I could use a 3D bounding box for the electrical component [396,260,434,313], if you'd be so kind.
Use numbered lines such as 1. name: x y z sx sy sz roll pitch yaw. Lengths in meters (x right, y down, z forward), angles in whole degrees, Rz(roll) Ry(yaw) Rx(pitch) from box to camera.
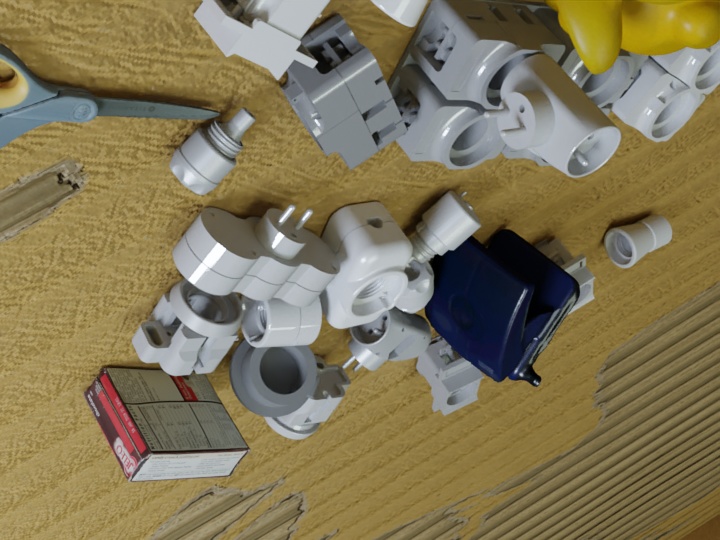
1. electrical component: 0.044 0.016 0.951 0.043 0.043 0.062 -28 151 -11

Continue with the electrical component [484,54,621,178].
1. electrical component: 0.117 -0.099 0.700 0.079 0.077 0.044 -12 142 -32

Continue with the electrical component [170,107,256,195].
1. electrical component: -0.092 -0.079 0.692 0.061 0.035 0.035 -44 149 11

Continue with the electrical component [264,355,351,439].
1. electrical component: -0.054 0.117 0.986 0.078 0.058 0.057 0 133 -44

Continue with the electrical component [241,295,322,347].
1. electrical component: -0.065 0.035 0.862 0.047 0.055 0.055 -5 139 -35

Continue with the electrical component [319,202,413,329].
1. electrical component: 0.000 0.000 0.868 0.054 0.059 0.095 -11 143 -34

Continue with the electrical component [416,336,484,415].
1. electrical component: 0.090 0.105 1.102 0.042 0.063 0.081 -21 147 -19

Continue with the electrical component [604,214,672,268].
1. electrical component: 0.294 -0.033 1.127 0.065 0.044 0.044 -23 148 -28

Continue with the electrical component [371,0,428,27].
1. electrical component: 0.032 -0.183 0.654 0.045 0.045 0.055 10 128 -50

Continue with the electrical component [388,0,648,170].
1. electrical component: 0.116 -0.135 0.789 0.186 0.060 0.105 -6 140 -39

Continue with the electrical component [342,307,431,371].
1. electrical component: 0.016 0.066 0.994 0.079 0.043 0.077 -44 148 16

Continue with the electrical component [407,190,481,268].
1. electrical component: 0.066 -0.032 0.906 0.078 0.040 0.040 -42 149 13

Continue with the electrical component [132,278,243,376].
1. electrical component: -0.124 0.040 0.808 0.078 0.058 0.057 -1 139 -43

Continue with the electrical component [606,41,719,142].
1. electrical component: 0.263 -0.180 0.855 0.089 0.061 0.150 8 127 -52

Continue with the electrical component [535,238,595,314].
1. electrical component: 0.163 0.026 1.060 0.121 0.063 0.078 -31 150 -7

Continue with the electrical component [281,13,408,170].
1. electrical component: -0.014 -0.112 0.704 0.056 0.050 0.089 -34 150 -1

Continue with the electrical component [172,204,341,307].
1. electrical component: -0.063 -0.020 0.786 0.138 0.052 0.073 11 127 -50

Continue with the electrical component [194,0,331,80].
1. electrical component: -0.053 -0.152 0.619 0.063 0.042 0.081 -50 147 18
